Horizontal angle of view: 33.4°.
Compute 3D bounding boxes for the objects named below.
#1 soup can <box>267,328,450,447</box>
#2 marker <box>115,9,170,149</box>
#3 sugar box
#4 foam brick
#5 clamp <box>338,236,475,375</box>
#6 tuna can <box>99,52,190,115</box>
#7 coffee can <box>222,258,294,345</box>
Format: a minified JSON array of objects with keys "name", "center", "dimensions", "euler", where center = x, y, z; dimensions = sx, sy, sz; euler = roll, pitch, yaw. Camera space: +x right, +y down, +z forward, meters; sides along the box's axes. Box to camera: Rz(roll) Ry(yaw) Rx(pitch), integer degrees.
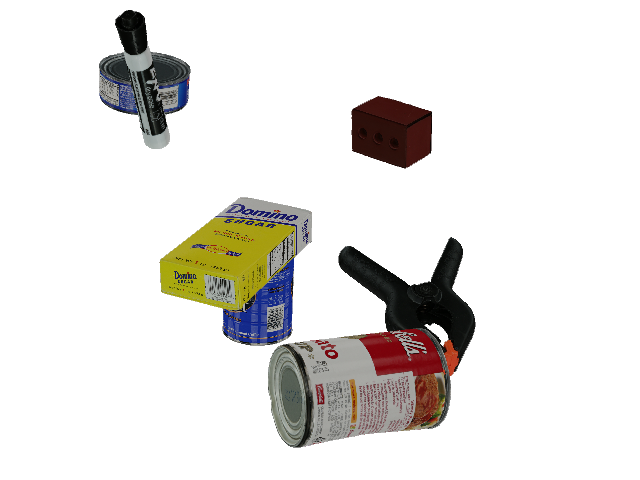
[{"name":"soup can","center":[0.024,0.096,0.698],"dimensions":[0.102,0.068,0.069],"euler":[-4,2,-24]},{"name":"marker","center":[-0.118,-0.107,0.715],"dimensions":[0.020,0.020,0.121],"euler":[0,-35,2]},{"name":"sugar box","center":[-0.086,0.009,1.134],"dimensions":[0.093,0.048,0.176],"euler":[12,31,20]},{"name":"foam brick","center":[0.079,-0.121,1.188],"dimensions":[0.078,0.053,0.051],"euler":[21,37,35]},{"name":"clamp","center":[0.099,0.052,0.963],"dimensions":[0.120,0.039,0.171],"euler":[-15,44,-15]},{"name":"tuna can","center":[-0.167,-0.149,1.014],"dimensions":[0.086,0.034,0.086],"euler":[5,29,-3]},{"name":"coffee can","center":[-0.089,0.065,1.523],"dimensions":[0.103,0.140,0.103],"euler":[2,22,-1]}]
